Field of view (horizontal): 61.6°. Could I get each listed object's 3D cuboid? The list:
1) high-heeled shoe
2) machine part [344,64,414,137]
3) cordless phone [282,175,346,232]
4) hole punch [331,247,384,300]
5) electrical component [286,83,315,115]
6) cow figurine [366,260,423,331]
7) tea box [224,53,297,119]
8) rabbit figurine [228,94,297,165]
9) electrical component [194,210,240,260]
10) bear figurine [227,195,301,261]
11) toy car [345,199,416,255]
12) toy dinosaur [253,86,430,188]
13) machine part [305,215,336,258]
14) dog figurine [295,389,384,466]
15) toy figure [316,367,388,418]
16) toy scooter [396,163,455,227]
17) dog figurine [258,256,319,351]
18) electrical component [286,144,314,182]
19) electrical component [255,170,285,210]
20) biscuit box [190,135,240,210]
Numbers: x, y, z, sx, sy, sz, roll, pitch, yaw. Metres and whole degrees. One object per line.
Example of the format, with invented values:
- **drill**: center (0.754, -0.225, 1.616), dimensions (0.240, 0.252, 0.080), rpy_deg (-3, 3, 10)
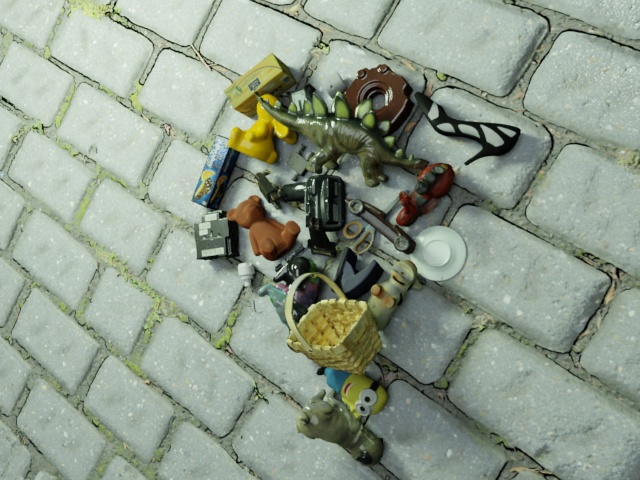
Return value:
- **high-heeled shoe**: center (0.338, -0.284, 1.240), dimensions (0.145, 0.086, 0.249), rpy_deg (-37, 77, 12)
- **machine part**: center (0.143, -0.345, 1.337), dimensions (0.180, 0.056, 0.179), rpy_deg (-1, 86, 23)
- **cordless phone**: center (-0.027, -0.091, 1.383), dimensions (0.184, 0.088, 0.146), rpy_deg (-3, 85, 34)
- **hole punch**: center (0.091, 0.090, 1.283), dimensions (0.092, 0.142, 0.115), rpy_deg (19, 82, 17)
- **electrical component**: center (-0.041, -0.344, 1.417), dimensions (0.075, 0.047, 0.119), rpy_deg (-19, 79, 20)
- **cow figurine**: center (0.166, 0.130, 1.261), dimensions (0.086, 0.127, 0.194), rpy_deg (40, 115, 21)
- **tea box**: center (-0.160, -0.412, 1.447), dimensions (0.170, 0.098, 0.068), rpy_deg (-32, 75, 15)
- **rabbit figurine**: center (-0.145, -0.296, 1.417), dimensions (0.163, 0.122, 0.173), rpy_deg (22, 93, 18)
- **electrical component**: center (-0.285, -0.014, 1.484), dimensions (0.115, 0.058, 0.134), rpy_deg (-6, 83, 20)
- **bear figurine**: center (-0.152, -0.044, 1.398), dimensions (0.120, 0.132, 0.196), rpy_deg (-32, 75, -20)
- **toy car**: center (0.145, -0.038, 1.276), dimensions (0.202, 0.089, 0.053), rpy_deg (41, 99, 11)
- **toy dinosaur**: center (0.038, -0.257, 1.307), dimensions (0.472, 0.105, 0.198), rpy_deg (17, 113, 13)
- **machine part**: center (-0.003, -0.004, 1.332), dimensions (0.084, 0.138, 0.039), rpy_deg (13, 57, 26)
- **dog figurine**: center (0.049, 0.451, 1.247), dimensions (0.191, 0.172, 0.121), rpy_deg (35, 110, 29)
- **toy figure**: center (0.080, 0.344, 1.288), dimensions (0.180, 0.089, 0.082), rpy_deg (32, 130, 31)
- **toy scooter**: center (0.234, -0.108, 1.235), dimensions (0.075, 0.135, 0.184), rpy_deg (44, 101, 21)
- **dog figurine**: center (-0.035, 0.173, 1.340), dimensions (0.191, 0.108, 0.219), rpy_deg (-44, 75, 10)
- **electrical component**: center (-0.057, -0.203, 1.425), dimensions (0.063, 0.021, 0.094), rpy_deg (39, 101, 21)
- **electrical component**: center (-0.132, -0.138, 1.425), dimensions (0.045, 0.078, 0.102), rpy_deg (-33, 66, -10)
- **biscuit box**: center (-0.288, -0.187, 1.497), dimensions (0.059, 0.062, 0.202), rpy_deg (24, 95, 22)
